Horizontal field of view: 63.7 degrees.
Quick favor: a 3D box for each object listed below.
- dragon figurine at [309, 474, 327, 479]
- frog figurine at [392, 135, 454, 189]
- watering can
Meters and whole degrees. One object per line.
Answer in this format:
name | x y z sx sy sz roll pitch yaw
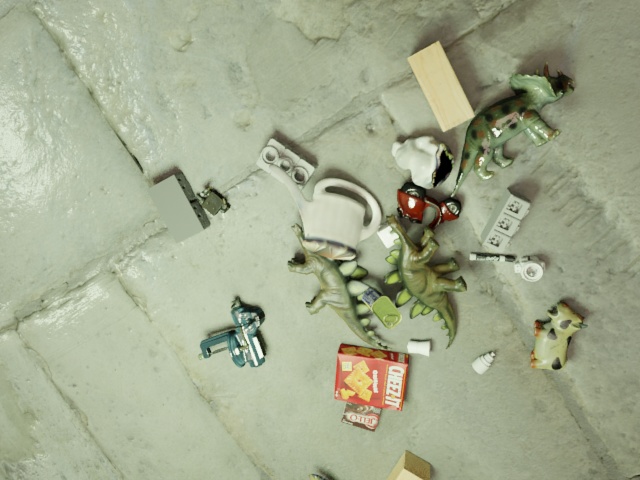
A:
dragon figurine | 0.099 0.934 1.697 0.411 0.124 0.238 31 117 5
frog figurine | 0.271 -0.213 1.386 0.161 0.124 0.135 22 123 44
watering can | 0.004 -0.071 1.411 0.347 0.103 0.227 16 74 -14
